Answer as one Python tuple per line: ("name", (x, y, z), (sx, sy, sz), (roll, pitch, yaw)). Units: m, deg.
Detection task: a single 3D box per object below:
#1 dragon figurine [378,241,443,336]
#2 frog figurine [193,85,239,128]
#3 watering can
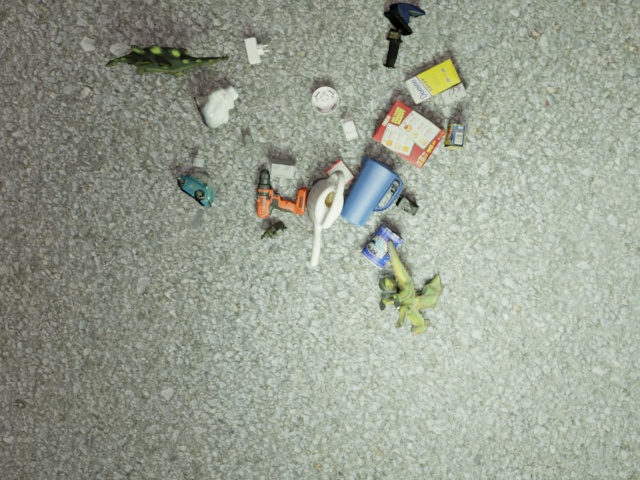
("dragon figurine", (0.353, 0.185, 1.937), (0.244, 0.123, 0.405), (-9, 108, -27))
("frog figurine", (-0.366, -0.485, 1.874), (0.160, 0.125, 0.134), (-21, 131, -3))
("watering can", (0.006, -0.094, 1.860), (0.103, 0.227, 0.345), (17, 100, -19))
